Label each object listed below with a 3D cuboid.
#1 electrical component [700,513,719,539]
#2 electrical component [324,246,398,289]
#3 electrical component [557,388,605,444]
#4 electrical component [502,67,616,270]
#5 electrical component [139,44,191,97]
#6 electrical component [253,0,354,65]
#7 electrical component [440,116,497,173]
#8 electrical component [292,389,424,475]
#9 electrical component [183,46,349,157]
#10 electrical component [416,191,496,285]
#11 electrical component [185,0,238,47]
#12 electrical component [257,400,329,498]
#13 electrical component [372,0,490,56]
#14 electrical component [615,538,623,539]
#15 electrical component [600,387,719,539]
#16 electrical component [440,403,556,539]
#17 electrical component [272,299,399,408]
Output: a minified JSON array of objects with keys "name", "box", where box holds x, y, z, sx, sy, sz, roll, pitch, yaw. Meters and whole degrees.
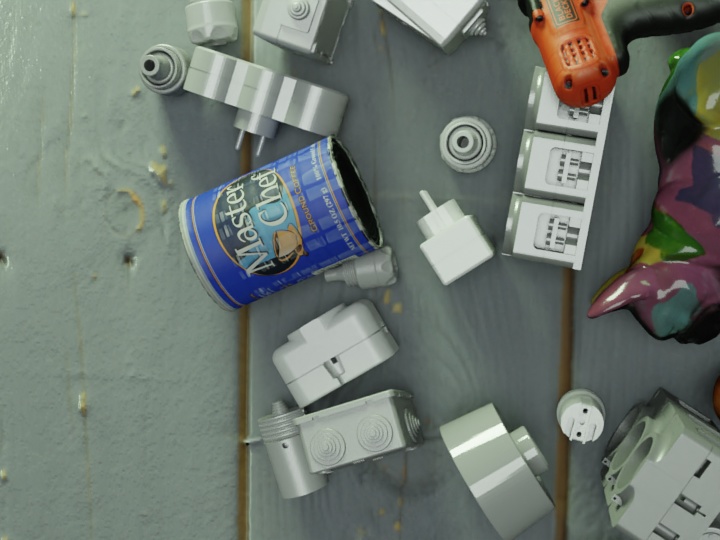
[{"name":"electrical component","box":[0.281,0.216,0.873,0.044,0.065,0.044,1,95,10]},{"name":"electrical component","box":[0.000,0.000,0.920,0.061,0.035,0.035,-9,93,12]},{"name":"electrical component","box":[0.184,0.122,0.892,0.040,0.046,0.040,1,95,10]},{"name":"electrical component","box":[0.157,-0.082,0.858,0.062,0.089,0.150,10,96,9]},{"name":"electrical component","box":[-0.169,-0.172,0.921,0.043,0.062,0.043,1,95,10]},{"name":"electrical component","box":[-0.050,-0.210,0.880,0.061,0.096,0.061,20,97,8]},{"name":"electrical component","box":[0.087,-0.104,0.882,0.048,0.062,0.048,1,95,10]},{"name":"electrical component","box":[0.002,0.136,0.899,0.100,0.100,0.048,-18,78,11]},{"name":"electrical component","box":[-0.085,-0.134,0.914,0.138,0.052,0.073,19,98,6]},{"name":"electrical component","box":[0.072,-0.033,0.889,0.047,0.066,0.076,-33,88,10]},{"name":"electrical component","box":[-0.129,-0.225,0.920,0.043,0.043,0.062,-7,92,10]},{"name":"electrical component","box":[-0.060,0.153,0.938,0.043,0.043,0.081,-17,92,11]},{"name":"electrical component","box":[0.060,-0.216,0.878,0.096,0.062,0.061,42,100,4]},{"name":"electrical component","box":[0.206,0.260,0.900,0.066,0.048,0.055,-14,85,11]},{"name":"electrical component","box":[0.234,0.153,0.832,0.062,0.150,0.089,33,99,5]},{"name":"electrical component","box":[0.119,0.159,0.878,0.060,0.108,0.108,-32,89,5]},{"name":"electrical component","box":[-0.023,0.067,0.920,0.095,0.054,0.059,-31,89,11]}]
